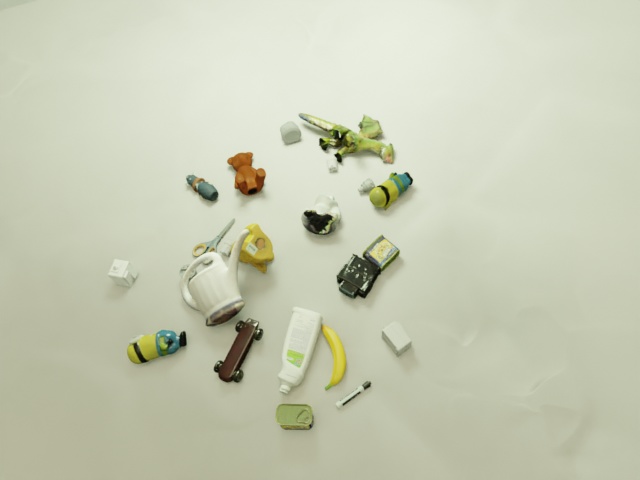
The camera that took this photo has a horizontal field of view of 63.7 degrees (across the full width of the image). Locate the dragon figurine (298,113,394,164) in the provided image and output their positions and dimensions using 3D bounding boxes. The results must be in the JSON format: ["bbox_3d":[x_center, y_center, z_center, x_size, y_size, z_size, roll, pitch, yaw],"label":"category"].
[{"bbox_3d":[0.127,-0.424,2.020,0.245,0.119,0.416,-28,60,-32],"label":"dragon figurine"}]

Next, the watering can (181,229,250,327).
[{"bbox_3d":[-0.306,0.132,1.610,0.343,0.104,0.226,-35,77,27],"label":"watering can"}]

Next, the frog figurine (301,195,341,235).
[{"bbox_3d":[0.006,-0.091,1.818,0.137,0.121,0.162,-10,22,8],"label":"frog figurine"}]
